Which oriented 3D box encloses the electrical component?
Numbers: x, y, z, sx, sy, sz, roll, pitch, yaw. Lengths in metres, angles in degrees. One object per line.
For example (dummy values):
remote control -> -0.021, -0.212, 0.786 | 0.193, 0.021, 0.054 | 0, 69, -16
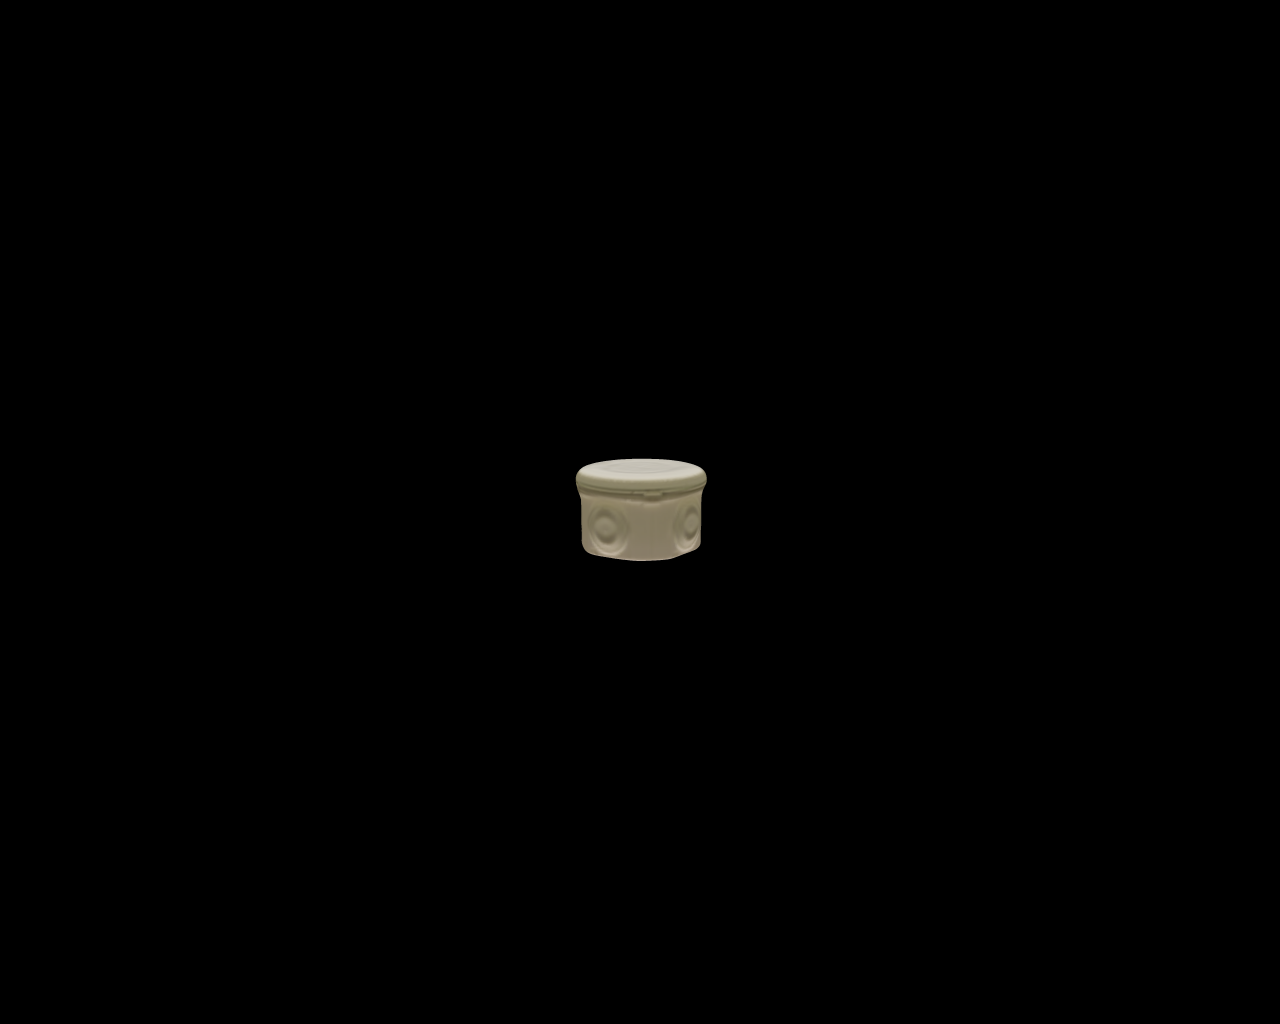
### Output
electrical component -> 0.001, -0.003, 0.650 | 0.080, 0.051, 0.080 | 0, 11, 0
